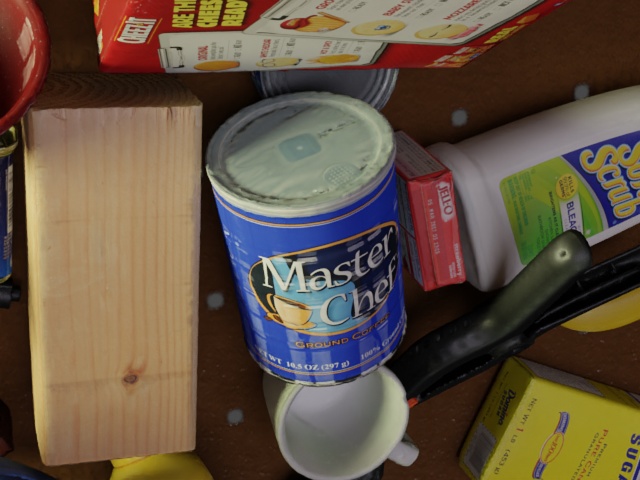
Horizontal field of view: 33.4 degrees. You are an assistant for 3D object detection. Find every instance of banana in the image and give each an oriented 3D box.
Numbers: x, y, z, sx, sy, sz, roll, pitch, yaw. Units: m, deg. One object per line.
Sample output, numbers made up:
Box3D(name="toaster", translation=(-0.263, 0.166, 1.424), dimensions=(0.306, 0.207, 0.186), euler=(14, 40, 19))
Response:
Box3D(name="banana", translation=(0.235, 0.014, 0.753), dimensions=(0.197, 0.037, 0.069), euler=(-27, 116, -6))

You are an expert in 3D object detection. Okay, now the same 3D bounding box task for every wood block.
Box3D(name="wood block", translation=(-0.121, 0.014, 0.611), dimensions=(0.090, 0.090, 0.206), euler=(-3, 111, -18))

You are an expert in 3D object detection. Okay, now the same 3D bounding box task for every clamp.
Box3D(name="clamp", translation=(0.128, 0.053, 0.696), dimensions=(0.164, 0.036, 0.210), euler=(-1, 149, -48))

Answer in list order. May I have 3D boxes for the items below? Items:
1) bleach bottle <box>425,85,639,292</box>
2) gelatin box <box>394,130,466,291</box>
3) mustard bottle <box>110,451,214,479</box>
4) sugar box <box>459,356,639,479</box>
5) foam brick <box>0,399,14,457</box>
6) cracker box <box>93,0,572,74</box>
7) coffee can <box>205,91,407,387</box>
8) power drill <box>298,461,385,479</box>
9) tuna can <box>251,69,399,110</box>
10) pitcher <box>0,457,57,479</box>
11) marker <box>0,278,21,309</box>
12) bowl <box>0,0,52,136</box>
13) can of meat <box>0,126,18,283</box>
Box3D(name="bleach bottle", translation=(0.197, -0.059, 0.700), dimensions=(0.250, 0.068, 0.102), euler=(-24, 118, -10))
Box3D(name="gelatin box", translation=(0.058, -0.020, 0.654), dimensions=(0.030, 0.089, 0.073), euler=(-16, 114, -10))
Box3D(name="mustard bottle", translation=(-0.088, 0.194, 0.683), dimensions=(0.058, 0.096, 0.191), euler=(-24, 93, -38))
Box3D(name="sugar box", translation=(0.198, 0.154, 0.792), dimensions=(0.176, 0.048, 0.093), euler=(19, 104, -22))
Box3D(name="foam brick", translation=(-0.227, 0.101, 0.632), dimensions=(0.051, 0.053, 0.078), euler=(-35, 118, -2))
Box3D(name="cracker box", translation=(0.006, -0.134, 0.515), dimensions=(0.213, 0.164, 0.072), euler=(-4, 85, -18))
Box3D(name="coffee can", translation=(-0.004, 0.001, 0.614), dimensions=(0.102, 0.103, 0.140), euler=(-18, 133, -11))
Box3D(name="power drill", translation=(0.033, 0.242, 0.769), dimensions=(0.187, 0.057, 0.184), euler=(34, 102, -23))
Box3D(name="tuna can", translation=(0.002, -0.107, 0.633), dimensions=(0.086, 0.034, 0.086), euler=(-6, 112, -16))
Box3D(name="pitcher", translation=(-0.229, 0.192, 0.580), dimensions=(0.145, 0.149, 0.242), euler=(-12, 145, 17))
Box3D(name="marker", translation=(-0.236, 0.026, 0.619), dimensions=(0.121, 0.020, 0.020), euler=(7, 108, -20))
Box3D(name="bowl", translation=(-0.217, -0.084, 0.530), dimensions=(0.162, 0.162, 0.055), euler=(-1, 147, -17))
Box3D(name="can of meat", translation=(-0.219, -0.020, 0.585), dimensions=(0.102, 0.057, 0.084), euler=(0, 112, -17))
